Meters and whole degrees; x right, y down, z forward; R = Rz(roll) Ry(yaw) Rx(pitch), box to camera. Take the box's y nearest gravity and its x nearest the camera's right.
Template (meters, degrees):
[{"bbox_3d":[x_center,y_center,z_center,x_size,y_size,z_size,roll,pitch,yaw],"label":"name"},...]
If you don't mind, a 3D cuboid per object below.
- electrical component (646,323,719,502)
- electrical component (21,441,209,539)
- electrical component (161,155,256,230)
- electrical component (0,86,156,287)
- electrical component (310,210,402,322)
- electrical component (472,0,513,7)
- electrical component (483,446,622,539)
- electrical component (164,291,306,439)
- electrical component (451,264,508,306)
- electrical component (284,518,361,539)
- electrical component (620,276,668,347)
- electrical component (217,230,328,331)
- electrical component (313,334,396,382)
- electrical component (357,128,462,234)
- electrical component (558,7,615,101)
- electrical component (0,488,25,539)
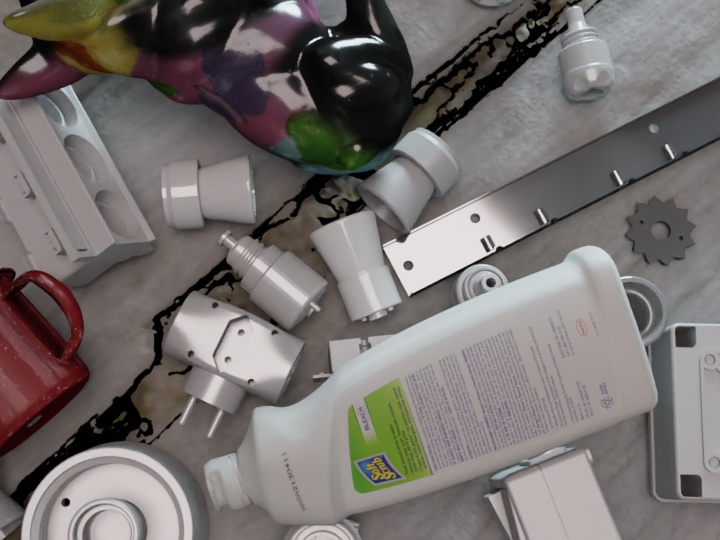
[{"bbox_3d":[0.238,0.089,0.667,0.109,0.056,0.108,2,79,-2],"label":"electrical component"},{"bbox_3d":[-0.146,0.155,0.635,0.108,0.060,0.108,0,79,-3],"label":"electrical component"},{"bbox_3d":[-0.096,-0.049,0.684,0.055,0.045,0.045,-5,79,-3],"label":"electrical component"},{"bbox_3d":[-0.190,-0.053,0.668,0.063,0.079,0.121,-34,81,21],"label":"electrical component"},{"bbox_3d":[0.000,0.000,0.682,0.044,0.044,0.065,-21,86,-6],"label":"electrical component"},{"bbox_3d":[0.091,-0.207,0.714,0.048,0.062,0.048,0,79,-2],"label":"electrical component"},{"bbox_3d":[0.115,0.149,0.647,0.061,0.061,0.096,-20,81,-6],"label":"electrical component"},{"bbox_3d":[-0.085,0.064,0.664,0.077,0.043,0.079,25,79,2],"label":"electrical component"},{"bbox_3d":[0.077,0.013,0.672,0.035,0.061,0.035,0,80,-3],"label":"electrical component"},{"bbox_3d":[-0.023,0.169,0.640,0.048,0.055,0.066,14,79,0],"label":"electrical component"},{"bbox_3d":[0.163,0.030,0.675,0.045,0.055,0.045,1,79,-3],"label":"electrical component"},{"bbox_3d":[-0.056,0.004,0.678,0.078,0.040,0.040,39,80,5],"label":"electrical component"},{"bbox_3d":[0.005,0.073,0.666,0.066,0.048,0.055,-6,72,-4],"label":"electrical component"},{"bbox_3d":[0.033,-0.058,0.692,0.045,0.045,0.055,42,79,5],"label":"electrical component"},{"bbox_3d":[0.149,-0.146,0.719,0.035,0.035,0.061,-9,77,-4],"label":"electrical component"},{"bbox_3d":[-0.233,0.138,0.642,0.045,0.045,0.055,-37,83,-9],"label":"electrical component"}]
